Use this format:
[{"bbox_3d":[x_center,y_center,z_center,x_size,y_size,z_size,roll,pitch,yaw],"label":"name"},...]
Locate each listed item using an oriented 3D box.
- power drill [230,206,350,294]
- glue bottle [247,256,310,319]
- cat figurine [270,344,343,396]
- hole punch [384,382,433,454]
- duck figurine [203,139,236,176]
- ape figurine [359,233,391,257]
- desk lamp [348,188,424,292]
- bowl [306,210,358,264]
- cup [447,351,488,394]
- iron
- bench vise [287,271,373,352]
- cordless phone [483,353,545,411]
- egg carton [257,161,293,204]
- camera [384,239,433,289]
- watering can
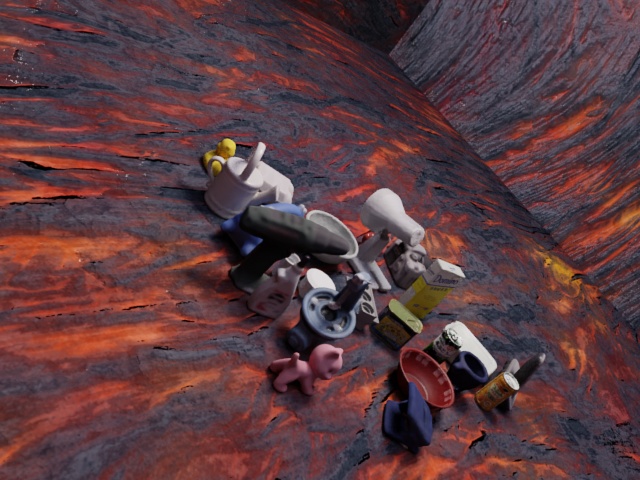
[{"bbox_3d":[-0.082,0.029,1.195,0.230,0.208,0.075,28,31,-23],"label":"power drill"},{"bbox_3d":[-0.073,0.089,1.158,0.078,0.173,0.037,23,33,-30],"label":"glue bottle"},{"bbox_3d":[-0.013,0.235,1.085,0.128,0.117,0.067,16,37,-38],"label":"cat figurine"},{"bbox_3d":[0.196,0.365,1.183,0.101,0.091,0.108,35,29,-10],"label":"hole punch"},{"bbox_3d":[-0.249,-0.217,1.468,0.078,0.086,0.104,27,31,-24],"label":"duck figurine"},{"bbox_3d":[0.168,0.004,1.656,0.076,0.092,0.077,9,41,-44],"label":"ape figurine"},{"bbox_3d":[0.173,-0.002,1.544,0.118,0.213,0.203,6,44,-47],"label":"desk lamp"},{"bbox_3d":[0.014,0.005,1.486,0.168,0.074,0.167,30,30,-19],"label":"bowl"},{"bbox_3d":[0.340,0.332,1.400,0.118,0.095,0.091,13,38,-40],"label":"cup"},{"bbox_3d":[-0.101,-0.039,1.338,0.118,0.141,0.259,50,30,17],"label":"iron"},{"bbox_3d":[0.039,0.124,1.196,0.121,0.219,0.208,40,28,-1],"label":"bench vise"},{"bbox_3d":[0.534,0.352,1.512,0.094,0.185,0.148,45,29,9],"label":"cordless phone"},{"bbox_3d":[-0.139,-0.142,1.513,0.151,0.069,0.107,32,30,-16],"label":"egg carton"},{"bbox_3d":[0.280,0.070,1.690,0.137,0.100,0.143,22,34,-31],"label":"camera"},{"bbox_3d":[-0.175,-0.145,1.342,0.173,0.193,0.100,21,34,-32],"label":"watering can"}]
